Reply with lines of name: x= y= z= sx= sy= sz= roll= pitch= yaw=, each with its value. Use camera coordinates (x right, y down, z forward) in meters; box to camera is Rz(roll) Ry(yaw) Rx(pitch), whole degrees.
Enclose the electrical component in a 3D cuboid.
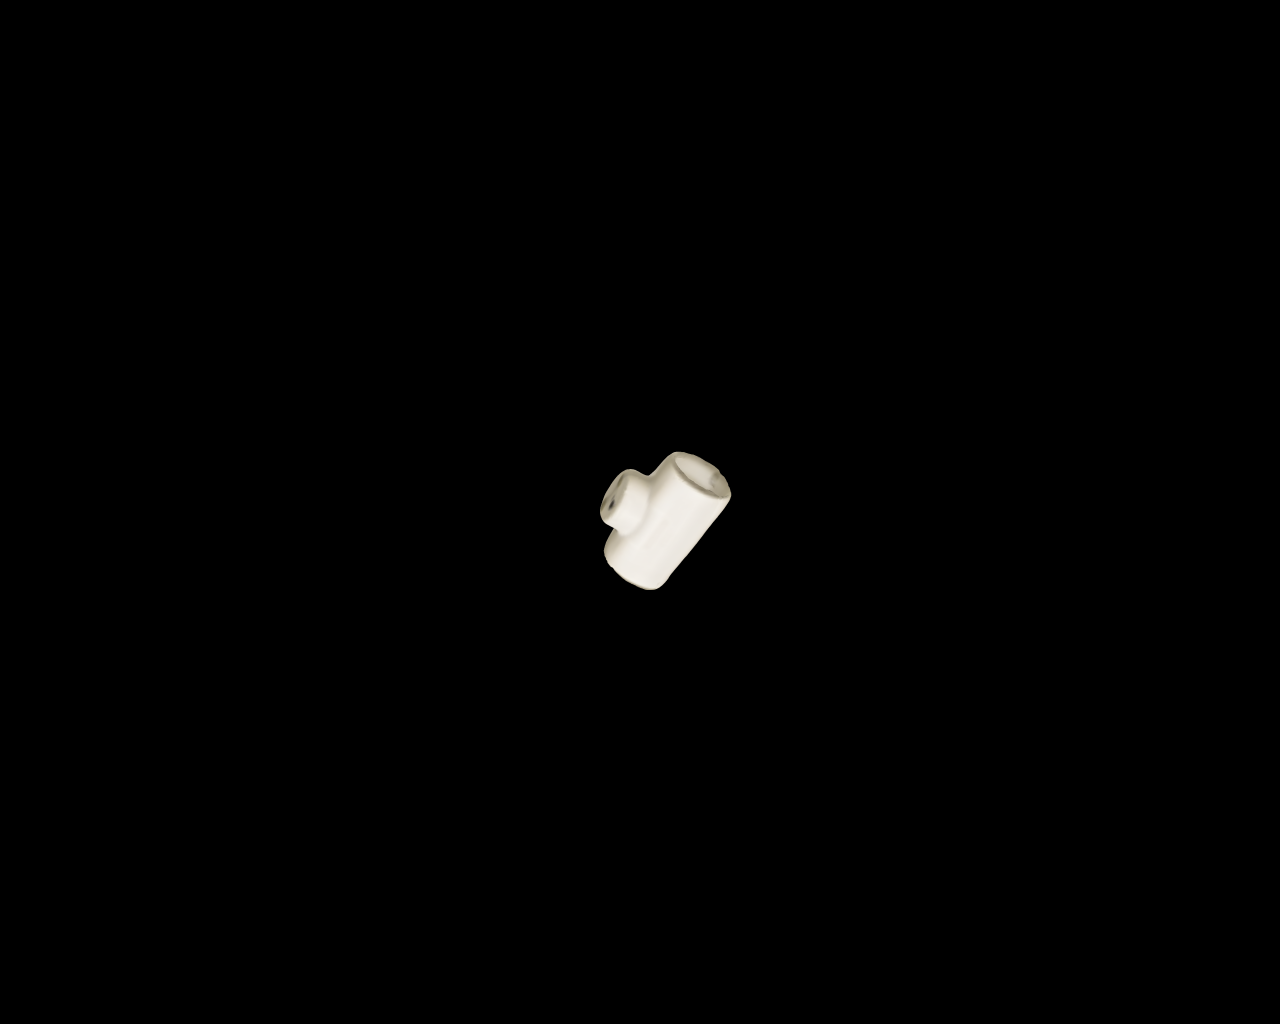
electrical component: x=0.001 y=-0.003 z=0.650 sx=0.079 sy=0.077 sz=0.043 roll=28 pitch=28 yaw=-16
